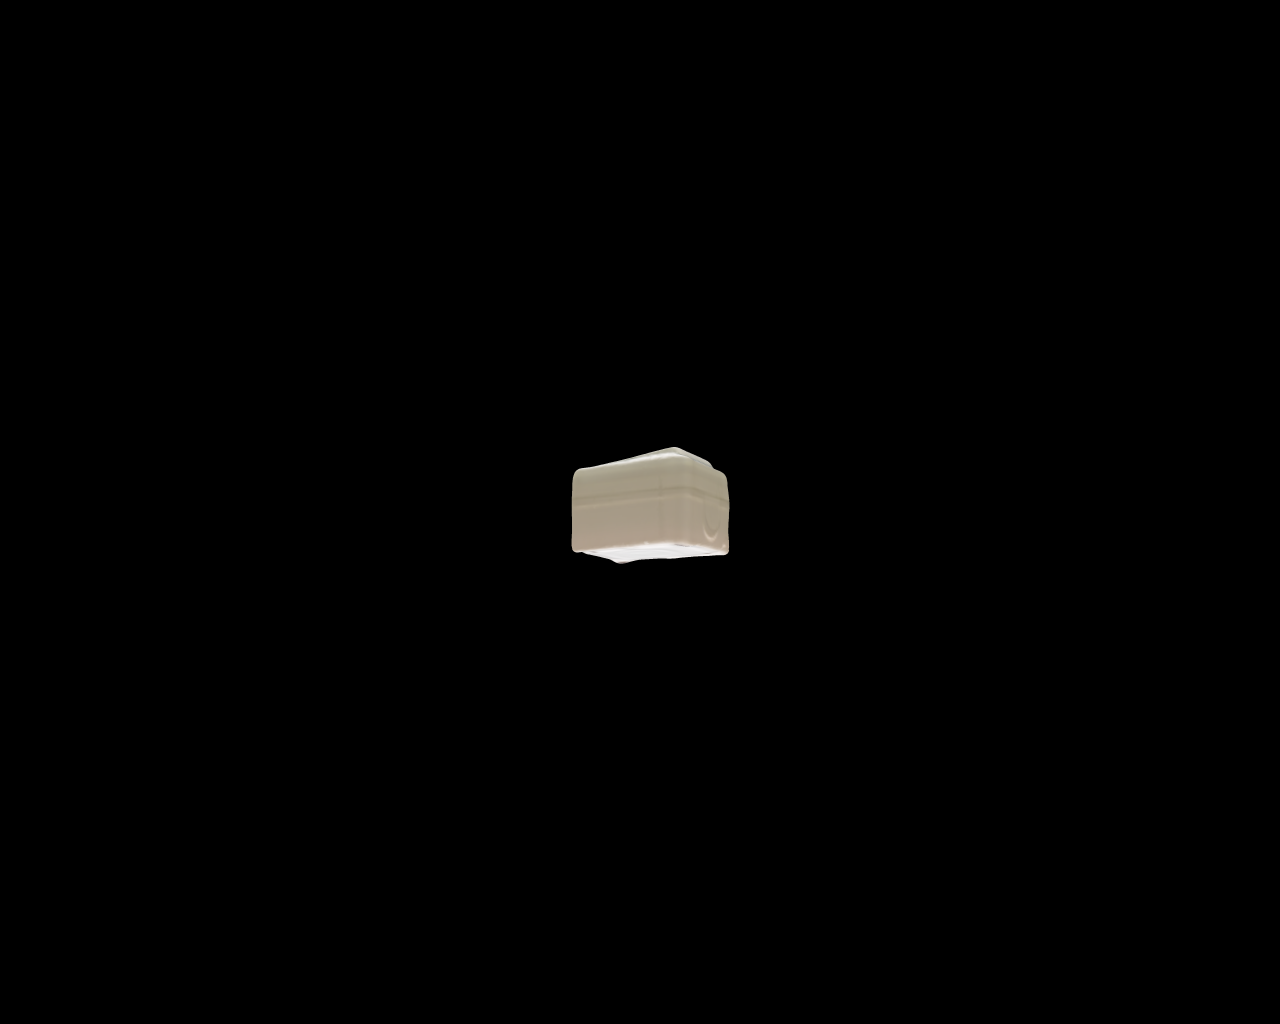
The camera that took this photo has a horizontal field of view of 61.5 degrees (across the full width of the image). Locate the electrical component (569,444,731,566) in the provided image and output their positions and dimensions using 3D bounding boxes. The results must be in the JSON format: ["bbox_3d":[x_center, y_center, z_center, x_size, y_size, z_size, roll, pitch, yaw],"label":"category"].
[{"bbox_3d":[0.001,-0.003,0.650,0.096,0.061,0.062,-5,-11,28],"label":"electrical component"}]
